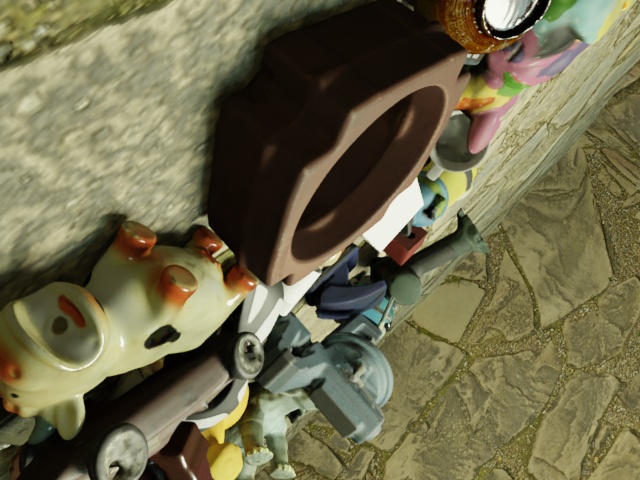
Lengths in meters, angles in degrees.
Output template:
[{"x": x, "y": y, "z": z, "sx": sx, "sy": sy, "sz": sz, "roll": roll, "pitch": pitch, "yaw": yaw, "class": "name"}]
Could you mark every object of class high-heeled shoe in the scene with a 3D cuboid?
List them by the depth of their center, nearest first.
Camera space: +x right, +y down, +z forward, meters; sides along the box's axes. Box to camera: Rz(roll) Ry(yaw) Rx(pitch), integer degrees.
[{"x": -0.126, "y": 0.131, "z": 0.570, "sx": 0.249, "sy": 0.086, "sz": 0.145, "roll": -49, "pitch": 159, "yaw": -7, "class": "high-heeled shoe"}]

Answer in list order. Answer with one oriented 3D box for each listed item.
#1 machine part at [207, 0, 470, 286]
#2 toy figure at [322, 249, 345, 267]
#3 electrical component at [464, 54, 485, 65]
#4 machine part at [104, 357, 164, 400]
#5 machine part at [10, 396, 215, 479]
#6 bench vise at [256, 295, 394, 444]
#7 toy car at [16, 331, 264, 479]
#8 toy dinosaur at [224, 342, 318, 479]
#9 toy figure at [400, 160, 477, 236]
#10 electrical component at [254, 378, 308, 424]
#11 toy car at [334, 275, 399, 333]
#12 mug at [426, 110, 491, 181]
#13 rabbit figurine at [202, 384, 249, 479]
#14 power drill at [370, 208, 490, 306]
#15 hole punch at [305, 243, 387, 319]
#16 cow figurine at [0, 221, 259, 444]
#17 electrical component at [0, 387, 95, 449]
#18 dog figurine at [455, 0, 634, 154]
[{"x": 0.012, "y": -0.072, "z": 0.426, "sx": 0.201, "sy": 0.087, "sz": 0.201, "roll": -35, "pitch": 161, "yaw": -34, "class": "machine part"}, {"x": -0.003, "y": -0.003, "z": 0.600, "sx": 0.154, "sy": 0.064, "sz": 0.058, "roll": 63, "pitch": 34, "yaw": -70, "class": "toy figure"}, {"x": 0.128, "y": -0.191, "z": 0.506, "sx": 0.075, "sy": 0.048, "sz": 0.119, "roll": -19, "pitch": 146, "yaw": -56, "class": "electrical component"}, {"x": -0.189, "y": 0.188, "z": 0.536, "sx": 0.243, "sy": 0.079, "sz": 0.079, "roll": -53, "pitch": 163, "yaw": 15, "class": "machine part"}, {"x": -0.176, "y": 0.219, "z": 0.475, "sx": 0.179, "sy": 0.179, "sz": 0.056, "roll": -52, "pitch": -174, "yaw": 16, "class": "machine part"}, {"x": 0.020, "y": 0.156, "z": 0.751, "sx": 0.240, "sy": 0.224, "sz": 0.128, "roll": -28, "pitch": 151, "yaw": -56, "class": "bench vise"}, {"x": -0.120, "y": 0.125, "z": 0.398, "sx": 0.089, "sy": 0.053, "sz": 0.202, "roll": -12, "pitch": -169, "yaw": 29, "class": "toy car"}, {"x": -0.127, "y": 0.306, "z": 0.878, "sx": 0.131, "sy": 0.192, "sz": 0.405, "roll": 32, "pitch": 126, "yaw": -32, "class": "toy dinosaur"}, {"x": 0.174, "y": -0.078, "z": 0.823, "sx": 0.180, "sy": 0.082, "sz": 0.089, "roll": -34, "pitch": 161, "yaw": -31, "class": "toy figure"}, {"x": -0.044, "y": 0.260, "z": 0.996, "sx": 0.058, "sy": 0.115, "sz": 0.134, "roll": -52, "pitch": 161, "yaw": 24, "class": "electrical component"}, {"x": 0.094, "y": 0.125, "z": 1.056, "sx": 0.103, "sy": 0.109, "sz": 0.161, "roll": -58, "pitch": 178, "yaw": -24, "class": "toy car"}, {"x": 0.193, "y": -0.131, "z": 0.749, "sx": 0.109, "sy": 0.081, "sz": 0.107, "roll": -62, "pitch": 167, "yaw": 26, "class": "mug"}, {"x": -0.156, "y": 0.265, "z": 0.746, "sx": 0.162, "sy": 0.122, "sz": 0.173, "roll": -57, "pitch": 180, "yaw": 38, "class": "rabbit figurine"}, {"x": 0.180, "y": 0.026, "z": 0.943, "sx": 0.207, "sy": 0.086, "sz": 0.232, "roll": -26, "pitch": -171, "yaw": 9, "class": "power drill"}, {"x": 0.041, "y": 0.084, "z": 0.855, "sx": 0.116, "sy": 0.092, "sz": 0.142, "roll": -40, "pitch": 166, "yaw": -12, "class": "hole punch"}, {"x": -0.135, "y": 0.055, "z": 0.365, "sx": 0.127, "sy": 0.085, "sz": 0.195, "roll": -52, "pitch": 167, "yaw": 12, "class": "cow figurine"}, {"x": -0.216, "y": 0.128, "z": 0.390, "sx": 0.102, "sy": 0.045, "sz": 0.078, "roll": -39, "pitch": 160, "yaw": -26, "class": "electrical component"}, {"x": 0.209, "y": -0.197, "z": 0.578, "sx": 0.219, "sy": 0.108, "sz": 0.191, "roll": -51, "pitch": 177, "yaw": 25, "class": "dog figurine"}]
